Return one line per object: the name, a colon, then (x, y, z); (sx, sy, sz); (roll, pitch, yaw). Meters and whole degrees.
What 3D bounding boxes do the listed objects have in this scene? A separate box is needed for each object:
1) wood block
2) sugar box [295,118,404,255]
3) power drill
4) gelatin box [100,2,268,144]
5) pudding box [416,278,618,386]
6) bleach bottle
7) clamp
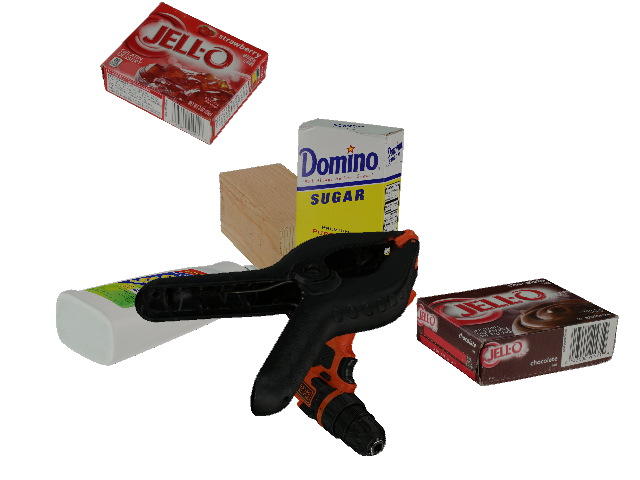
wood block: (-0.049, -0.018, 1.333); (0.090, 0.090, 0.206); (-10, 26, -23)
sugar box: (0.024, -0.020, 0.990); (0.093, 0.176, 0.048); (9, 19, 28)
power drill: (0.037, 0.125, 1.196); (0.057, 0.188, 0.185); (13, 16, -42)
gelatin box: (-0.092, -0.116, 0.725); (0.089, 0.073, 0.030); (28, -32, 11)
pudding box: (0.137, 0.062, 0.754); (0.113, 0.039, 0.090); (-5, 18, -23)
bleach bottle: (-0.170, 0.068, 1.218); (0.103, 0.068, 0.250); (21, 26, 36)
clamp: (-0.004, 0.038, 0.593); (0.171, 0.039, 0.120); (-18, 43, -26)
